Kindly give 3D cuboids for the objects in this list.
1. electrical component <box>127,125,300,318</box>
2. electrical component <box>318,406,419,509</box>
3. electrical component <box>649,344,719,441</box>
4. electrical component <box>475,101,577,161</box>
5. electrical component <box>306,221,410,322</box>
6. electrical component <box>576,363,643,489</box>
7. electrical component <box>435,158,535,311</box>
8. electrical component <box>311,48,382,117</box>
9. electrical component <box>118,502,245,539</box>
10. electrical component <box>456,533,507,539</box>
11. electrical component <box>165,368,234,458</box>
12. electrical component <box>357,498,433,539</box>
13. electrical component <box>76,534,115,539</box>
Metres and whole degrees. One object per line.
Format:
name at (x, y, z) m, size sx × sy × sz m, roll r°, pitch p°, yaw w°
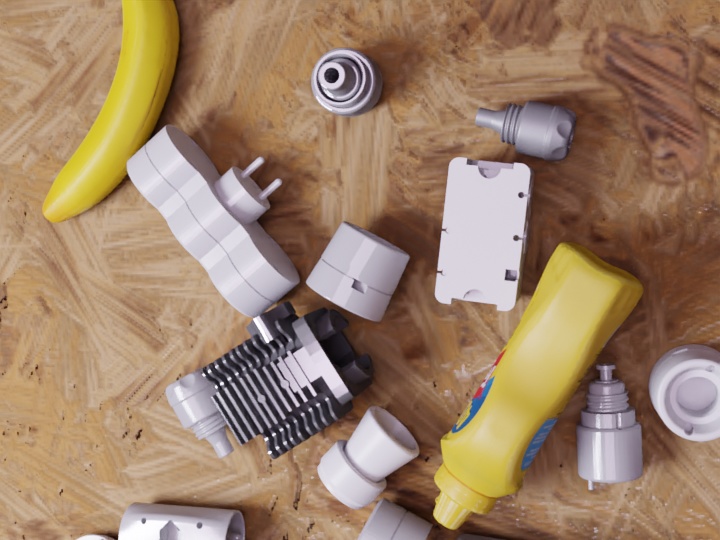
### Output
electrical component at (-0.085, -0.043, 0.716) m, size 0.074 × 0.052 × 0.138 m, roll -40°, pitch 85°, yaw 12°
electrical component at (0.005, 0.124, 0.711) m, size 0.045 × 0.045 × 0.055 m, roll 44°, pitch 102°, yaw 7°
electrical component at (0.207, 0.076, 0.661) m, size 0.055 × 0.047 × 0.055 m, roll 1°, pitch 94°, yaw 13°
electrical component at (0.104, -0.091, 0.680) m, size 0.061 × 0.035 × 0.035 m, roll 15°, pitch 97°, yaw 14°
electrical component at (0.000, 0.000, 0.700) m, size 0.055 × 0.055 × 0.047 m, roll 29°, pitch 96°, yaw 9°
electrical component at (0.157, 0.098, 0.678) m, size 0.040 × 0.040 × 0.078 m, roll -3°, pitch 93°, yaw 13°
electrical component at (0.080, -0.023, 0.679) m, size 0.050 × 0.056 × 0.089 m, roll 7°, pitch 95°, yaw 12°
electrical component at (-0.011, -0.121, 0.689) m, size 0.043 × 0.062 × 0.043 m, roll 1°, pitch 94°, yaw 12°
electrical component at (-0.123, 0.203, 0.745) m, size 0.077 × 0.043 × 0.079 m, roll 1°, pitch 95°, yaw 13°
electrical component at (0.128, 0.227, 0.682) m, size 0.150 × 0.062 × 0.089 m, roll 6°, pitch 95°, yaw 12°
electrical component at (-0.106, 0.100, 0.740) m, size 0.035 × 0.035 × 0.061 m, roll -29°, pitch 89°, yaw 13°
electrical component at (0.016, 0.227, 0.711) m, size 0.074 × 0.052 × 0.138 m, roll 28°, pitch 99°, yaw 9°
electrical component at (-0.194, 0.214, 0.755) m, size 0.066 × 0.055 × 0.048 m, roll -31°, pitch 87°, yaw 13°
